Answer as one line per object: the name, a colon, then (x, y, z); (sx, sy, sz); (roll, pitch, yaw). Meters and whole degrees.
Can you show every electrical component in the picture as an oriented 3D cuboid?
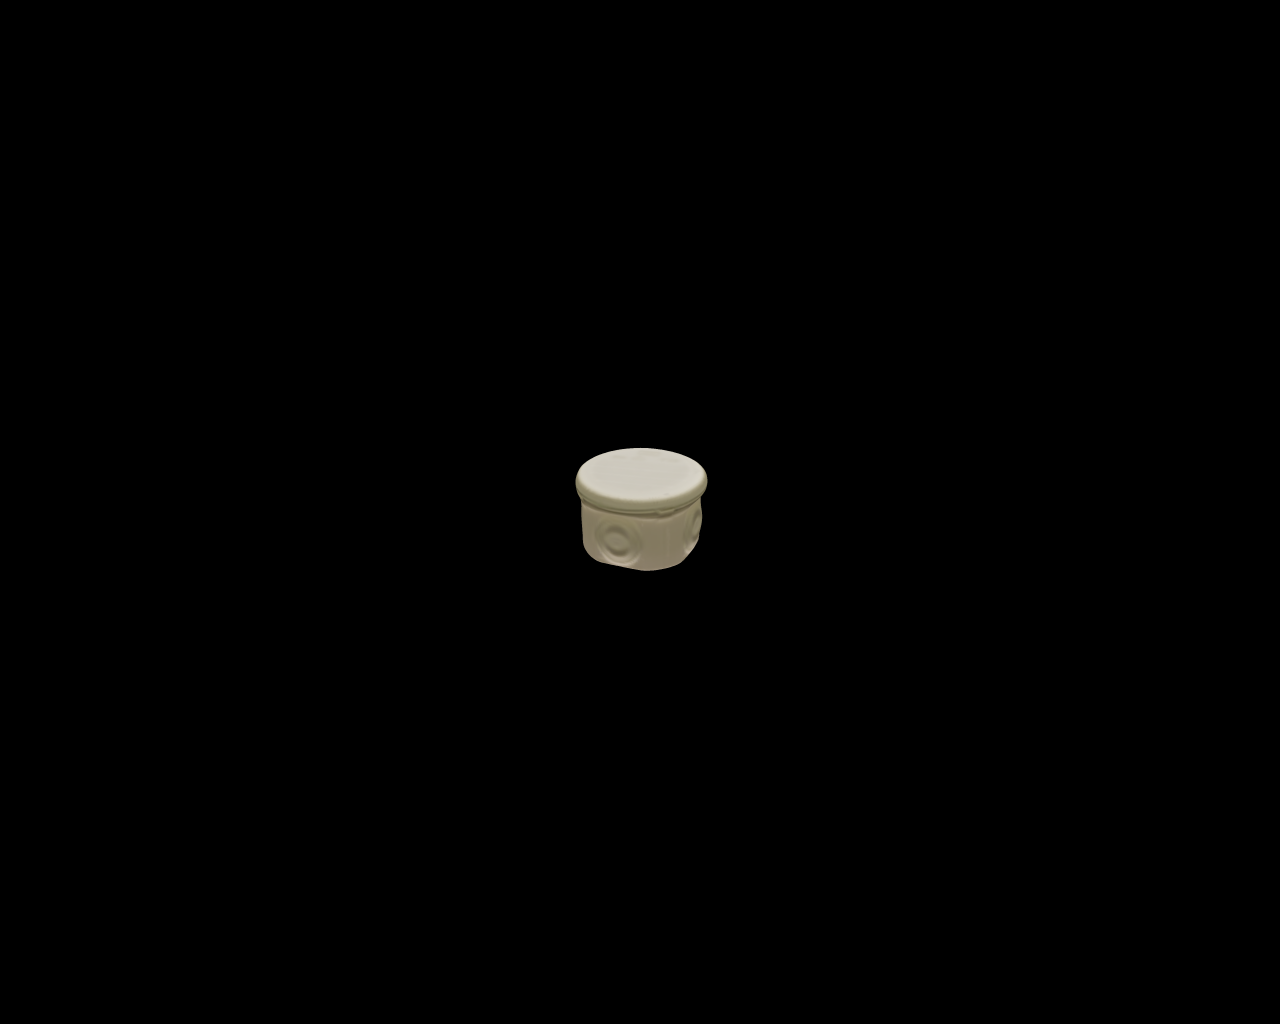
electrical component: (0.001, -0.003, 0.650); (0.080, 0.050, 0.080); (0, 27, 0)
